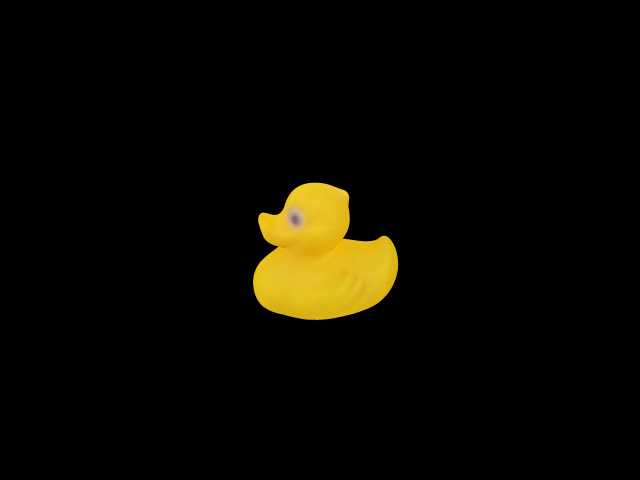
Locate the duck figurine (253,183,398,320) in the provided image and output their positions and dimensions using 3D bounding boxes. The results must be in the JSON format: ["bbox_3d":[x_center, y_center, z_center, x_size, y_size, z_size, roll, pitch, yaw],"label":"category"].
[{"bbox_3d":[0.004,0.001,0.400,0.104,0.086,0.077,-3,32,-4],"label":"duck figurine"}]
